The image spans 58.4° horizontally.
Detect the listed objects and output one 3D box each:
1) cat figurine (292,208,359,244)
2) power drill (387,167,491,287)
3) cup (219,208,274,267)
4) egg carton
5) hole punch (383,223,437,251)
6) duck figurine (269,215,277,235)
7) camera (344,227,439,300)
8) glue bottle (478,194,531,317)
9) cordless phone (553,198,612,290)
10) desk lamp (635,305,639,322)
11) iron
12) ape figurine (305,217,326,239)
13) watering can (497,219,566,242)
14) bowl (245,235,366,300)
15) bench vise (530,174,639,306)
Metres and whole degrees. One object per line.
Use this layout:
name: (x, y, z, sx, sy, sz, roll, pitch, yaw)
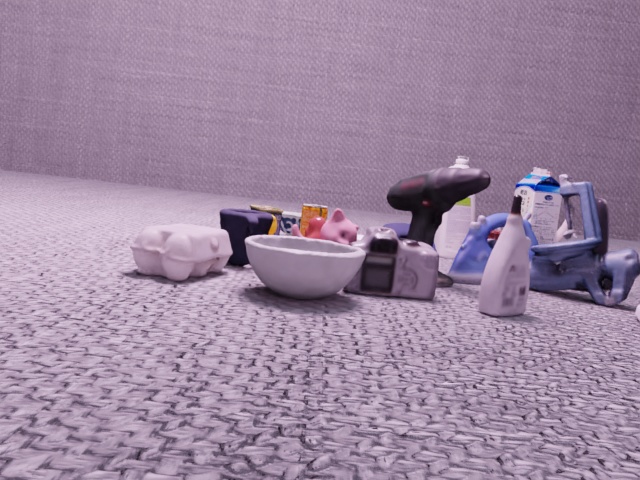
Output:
cat figurine: (0.009, 0.003, 0.958, 0.128, 0.118, 0.067, 4, 7, -17)
power drill: (0.200, -0.027, 1.015, 0.076, 0.208, 0.228, 2, 8, -32)
cup: (-0.125, -0.001, 0.968, 0.092, 0.095, 0.117, 4, 7, -19)
egg carton: (-0.202, 0.016, 0.855, 0.107, 0.069, 0.151, 9, 7, 18)
hole punch: (0.176, 0.016, 1.128, 0.108, 0.091, 0.101, 6, 7, -5)
duck figurine: (-0.101, -0.007, 1.082, 0.104, 0.086, 0.078, 11, 8, 32)
camera: (0.105, 0.029, 0.909, 0.143, 0.101, 0.136, 6, 7, -5)
glue bottle: (0.271, 0.022, 0.818, 0.078, 0.173, 0.037, 2, 8, -34)
cordless phone: (0.537, 0.005, 1.169, 0.094, 0.185, 0.147, 5, 7, -14)
desk lamp: (0.551, 0.028, 0.859, 0.117, 0.213, 0.204, 9, 7, 22)
iron: (0.343, 0.010, 1.126, 0.259, 0.141, 0.118, 1, 9, -41)
ape figurine: (-0.006, 0.001, 1.072, 0.078, 0.092, 0.075, 1, 8, -37)
watering can: (0.543, -0.031, 1.445, 0.173, 0.194, 0.100, 5, 7, -12)
bowl: (-0.024, 0.041, 0.792, 0.167, 0.075, 0.167, 6, 7, 0)
bench vise: (0.482, -0.002, 1.027, 0.207, 0.220, 0.122, 8, 7, 16)
